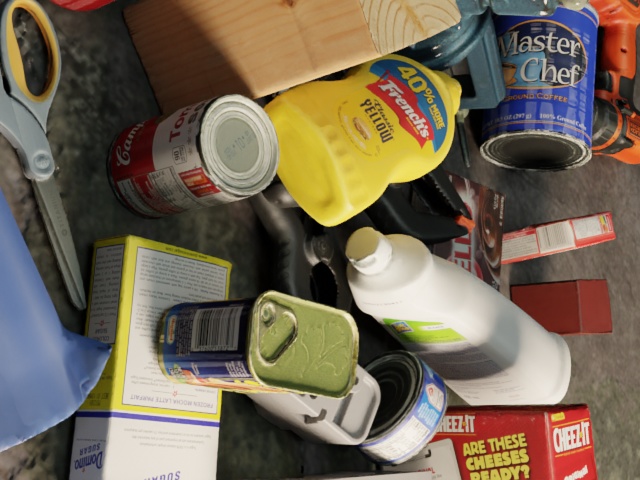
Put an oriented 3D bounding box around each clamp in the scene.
[{"bbox_3d":[-0.005,0.001,0.817,0.120,0.039,0.171,-17,96,-43],"label":"clamp"},{"bbox_3d":[0.045,-0.065,0.840,0.209,0.036,0.164,27,58,-35],"label":"clamp"}]

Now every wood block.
[{"bbox_3d":[-0.025,-0.148,0.704,0.090,0.207,0.091,-31,105,-42],"label":"wood block"}]

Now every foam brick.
[{"bbox_3d":[0.226,0.064,1.003,0.052,0.078,0.051,4,82,-44],"label":"foam brick"}]

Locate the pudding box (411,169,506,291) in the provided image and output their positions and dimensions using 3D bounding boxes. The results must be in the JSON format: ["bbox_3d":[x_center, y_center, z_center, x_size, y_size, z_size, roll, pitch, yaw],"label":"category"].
[{"bbox_3d":[0.119,0.003,0.935,0.089,0.039,0.113,18,71,-40],"label":"pudding box"}]

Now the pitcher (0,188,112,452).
[{"bbox_3d":[-0.230,0.003,0.546,0.149,0.145,0.243,-28,99,-56],"label":"pitcher"}]

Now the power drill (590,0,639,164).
[{"bbox_3d":[0.297,-0.183,1.125,0.184,0.057,0.187,15,75,-50],"label":"power drill"}]

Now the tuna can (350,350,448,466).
[{"bbox_3d":[0.054,0.127,0.819,0.033,0.086,0.086,44,55,-29],"label":"tuna can"}]

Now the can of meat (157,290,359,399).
[{"bbox_3d":[-0.039,0.068,0.676,0.101,0.084,0.057,19,71,-48],"label":"can of meat"}]

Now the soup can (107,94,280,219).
[{"bbox_3d":[-0.084,-0.054,0.703,0.068,0.102,0.068,8,78,-43],"label":"soup can"}]

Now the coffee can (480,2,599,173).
[{"bbox_3d":[0.206,-0.146,1.002,0.102,0.103,0.140,20,70,-41],"label":"coffee can"}]

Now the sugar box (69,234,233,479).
[{"bbox_3d":[-0.109,0.092,0.695,0.093,0.048,0.176,17,74,-44],"label":"sugar box"}]

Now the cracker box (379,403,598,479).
[{"bbox_3d":[0.133,0.236,0.822,0.071,0.164,0.214,1,82,-47],"label":"cracker box"}]

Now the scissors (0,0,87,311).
[{"bbox_3d":[-0.193,-0.055,0.659,0.096,0.016,0.202,0,83,-43],"label":"scissors"}]

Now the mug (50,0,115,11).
[{"bbox_3d":[-0.149,-0.203,0.680,0.117,0.082,0.093,41,57,-32],"label":"mug"}]

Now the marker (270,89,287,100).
[{"bbox_3d":[-0.030,-0.150,0.831,0.020,0.020,0.121,7,78,-43],"label":"marker"}]

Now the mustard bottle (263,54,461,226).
[{"bbox_3d":[0.046,-0.086,0.781,0.191,0.058,0.096,-30,87,-44],"label":"mustard bottle"}]

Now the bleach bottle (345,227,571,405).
[{"bbox_3d":[0.104,0.060,0.843,0.250,0.103,0.068,41,49,-45],"label":"bleach bottle"}]

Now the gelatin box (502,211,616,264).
[{"bbox_3d":[0.218,-0.003,0.998,0.073,0.089,0.030,-9,86,-45],"label":"gelatin box"}]
